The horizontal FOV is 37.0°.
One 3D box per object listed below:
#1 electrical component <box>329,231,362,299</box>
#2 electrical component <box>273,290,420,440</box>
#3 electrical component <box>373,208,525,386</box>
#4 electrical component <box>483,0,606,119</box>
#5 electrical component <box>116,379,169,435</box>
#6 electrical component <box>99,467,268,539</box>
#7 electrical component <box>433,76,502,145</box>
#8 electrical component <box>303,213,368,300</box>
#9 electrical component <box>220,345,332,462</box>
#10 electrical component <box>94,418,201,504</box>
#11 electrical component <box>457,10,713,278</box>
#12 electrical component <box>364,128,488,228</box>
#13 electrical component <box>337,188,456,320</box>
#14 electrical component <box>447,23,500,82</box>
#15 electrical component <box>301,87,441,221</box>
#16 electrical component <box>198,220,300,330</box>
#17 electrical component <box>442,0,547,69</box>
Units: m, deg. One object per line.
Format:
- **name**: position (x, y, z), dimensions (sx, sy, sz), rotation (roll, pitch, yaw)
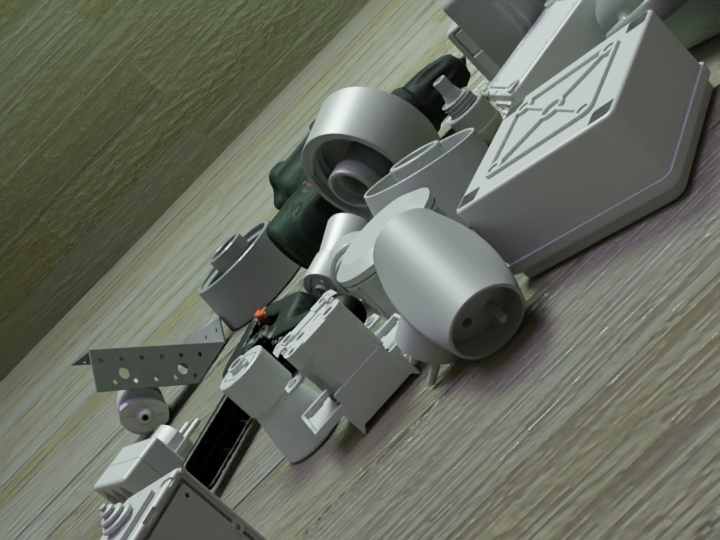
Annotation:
- **electrical component**: position (0.000, 0.000, 0.749), dimensions (0.043, 0.043, 0.062), rotation (-43, 15, 14)
- **electrical component**: position (-0.009, 0.049, 0.594), dimensions (0.081, 0.064, 0.042), rotation (-47, 15, -6)
- **electrical component**: position (0.040, 0.021, 0.546), dimensions (0.077, 0.043, 0.079), rotation (48, 134, 47)
- **electrical component**: position (0.129, -0.123, 0.693), dimensions (0.096, 0.061, 0.061), rotation (-54, 14, 2)
- **electrical component**: position (-0.198, 0.126, 0.977), dimensions (0.043, 0.043, 0.081), rotation (-48, 14, -7)
- **electrical component**: position (-0.086, 0.141, 0.491), dimensions (0.061, 0.096, 0.061), rotation (-35, 17, 39)
- **electrical component**: position (0.080, -0.122, 0.820), dimensions (0.035, 0.061, 0.035), rotation (-42, 15, 14)
- **electrical component**: position (-0.017, -0.006, 0.825), dimensions (0.044, 0.044, 0.065), rotation (-30, 26, 49)
- **electrical component**: position (-0.050, 0.076, 0.633), dimensions (0.044, 0.065, 0.044), rotation (-43, 14, 13)
- **electrical component**: position (-0.140, 0.137, 0.767), dimensions (0.066, 0.047, 0.076), rotation (-26, 24, 55)
- **electrical component**: position (0.117, -0.064, 0.557), dimensions (0.109, 0.056, 0.108), rotation (-33, 19, 43)
- **electrical component**: position (0.053, -0.052, 0.748), dimensions (0.099, 0.064, 0.099), rotation (-32, 10, 6)
- **electrical component**: position (0.028, -0.008, 0.673), dimensions (0.080, 0.051, 0.080), rotation (-43, 14, 13)
- **electrical component**: position (0.124, -0.215, 0.954), dimensions (0.096, 0.062, 0.061), rotation (-36, 17, 35)
- **electrical component**: position (0.005, -0.084, 0.848), dimensions (0.108, 0.108, 0.060), rotation (-27, 29, 53)
- **electrical component**: position (-0.111, -0.002, 1.046), dimensions (0.108, 0.060, 0.108), rotation (-43, 14, 13)
- **electrical component**: position (0.133, -0.192, 0.766), dimensions (0.108, 0.109, 0.056), rotation (-53, 12, -26)
